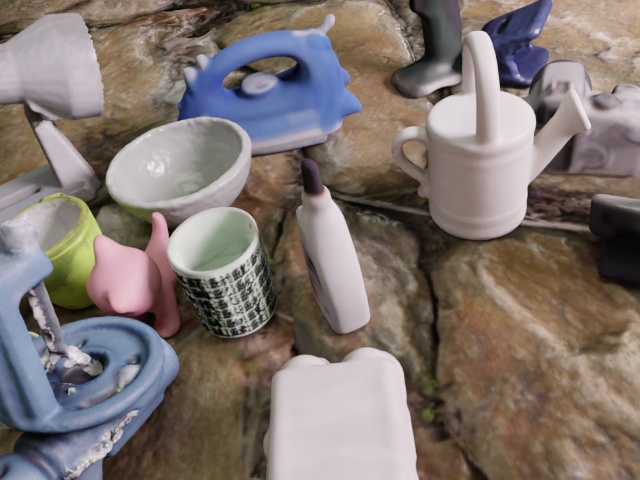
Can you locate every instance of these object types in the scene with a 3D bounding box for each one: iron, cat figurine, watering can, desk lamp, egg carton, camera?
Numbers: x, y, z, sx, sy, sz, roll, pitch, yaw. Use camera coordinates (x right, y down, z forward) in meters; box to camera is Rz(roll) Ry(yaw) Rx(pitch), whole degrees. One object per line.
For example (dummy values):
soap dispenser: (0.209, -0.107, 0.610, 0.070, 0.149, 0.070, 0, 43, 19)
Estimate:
iron: (-0.084, -0.195, 0.731, 0.258, 0.142, 0.118, -13, 43, -1)
cat figurine: (-0.167, 0.031, 0.534, 0.067, 0.118, 0.128, 3, 46, 16)
watering can: (0.159, -0.104, 0.545, 0.173, 0.194, 0.100, -19, 44, -7)
desk lamp: (-0.340, -0.141, 0.680, 0.203, 0.214, 0.117, -31, 46, -18)
egg carton: (0.014, 0.147, 0.409, 0.107, 0.069, 0.150, -8, 44, 4)
camera: (0.282, -0.150, 0.632, 0.142, 0.101, 0.137, 7, 47, 19)

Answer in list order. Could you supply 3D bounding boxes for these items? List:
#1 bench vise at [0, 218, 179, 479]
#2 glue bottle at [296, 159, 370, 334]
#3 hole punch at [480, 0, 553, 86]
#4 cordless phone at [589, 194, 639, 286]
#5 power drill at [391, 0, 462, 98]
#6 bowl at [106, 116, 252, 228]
bench vise: (-0.181, 0.108, 0.382, 0.121, 0.220, 0.207, -4, 44, 9)
glue bottle: (0.004, 0.002, 0.485, 0.037, 0.173, 0.078, -24, 45, -12)
hole punch: (0.253, -0.267, 0.767, 0.100, 0.091, 0.109, 12, 49, 24)
cordless phone: (0.302, -0.045, 0.458, 0.147, 0.185, 0.094, 11, 48, 22)
power drill: (0.134, -0.300, 0.741, 0.230, 0.209, 0.075, -23, 45, -12)
bowl: (-0.153, -0.067, 0.663, 0.167, 0.075, 0.167, -6, 44, 6)
